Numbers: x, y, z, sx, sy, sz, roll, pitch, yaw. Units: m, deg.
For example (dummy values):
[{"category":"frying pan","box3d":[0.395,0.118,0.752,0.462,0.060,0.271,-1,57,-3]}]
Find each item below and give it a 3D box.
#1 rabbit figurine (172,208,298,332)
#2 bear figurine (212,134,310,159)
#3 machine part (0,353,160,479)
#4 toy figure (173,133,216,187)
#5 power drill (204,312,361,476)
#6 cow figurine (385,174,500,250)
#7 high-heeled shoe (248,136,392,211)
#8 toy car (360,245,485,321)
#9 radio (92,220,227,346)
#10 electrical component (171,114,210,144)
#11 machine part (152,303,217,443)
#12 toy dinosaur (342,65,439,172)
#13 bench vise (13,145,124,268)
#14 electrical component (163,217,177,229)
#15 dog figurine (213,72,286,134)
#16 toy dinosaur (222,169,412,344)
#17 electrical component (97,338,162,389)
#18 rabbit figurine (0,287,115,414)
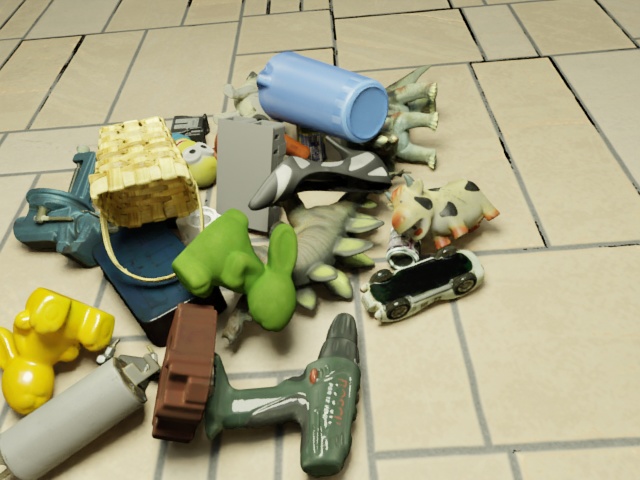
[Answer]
[{"category":"rabbit figurine","box3d":[-0.098,0.049,0.763,0.170,0.121,0.159,41,69,1]},{"category":"bear figurine","box3d":[-0.135,-0.175,1.087,0.196,0.131,0.120,15,73,55]},{"category":"machine part","box3d":[-0.320,0.232,0.704,0.243,0.079,0.079,-34,51,-11]},{"category":"toy figure","box3d":[-0.278,-0.168,1.103,0.180,0.089,0.082,23,65,36]},{"category":"power drill","box3d":[-0.048,0.195,0.727,0.207,0.086,0.232,6,49,-8]},{"category":"cow figurine","box3d":[0.193,-0.053,0.882,0.195,0.085,0.127,-21,74,-36]},{"category":"high-heeled shoe","box3d":[0.007,-0.081,0.876,0.145,0.086,0.249,43,58,5]},{"category":"toy car","box3d":[0.161,0.069,0.844,0.202,0.056,0.074,-19,53,-10]},{"category":"radio","box3d":[-0.270,0.061,0.887,0.131,0.073,0.230,-34,50,-23]},{"category":"electrical component","box3d":[-0.309,-0.239,1.196,0.119,0.047,0.075,-2,45,2]},{"category":"machine part","box3d":[-0.179,0.171,0.703,0.056,0.179,0.179,12,44,-16]},{"category":"toy dinosaur","box3d":[0.149,-0.254,1.120,0.192,0.131,0.405,2,40,8]},{"category":"bench vise","box3d":[-0.445,-0.073,0.987,0.224,0.128,0.240,-7,62,25]},{"category":"electrical component","box3d":[-0.289,-0.050,0.999,0.094,0.063,0.021,5,47,9]},{"category":"dog figurine","box3d":[-0.125,-0.299,1.209,0.172,0.121,0.190,41,37,-2]},{"category":"toy dinosaur","box3d":[-0.002,-0.003,0.904,0.199,0.105,0.471,24,54,19]},{"category":"electrical component","box3d":[-0.280,0.190,0.781,0.102,0.045,0.078,10,47,15]},{"category":"rabbit figurine","box3d":[-0.411,0.158,0.776,0.163,0.121,0.173,8,76,29]}]
